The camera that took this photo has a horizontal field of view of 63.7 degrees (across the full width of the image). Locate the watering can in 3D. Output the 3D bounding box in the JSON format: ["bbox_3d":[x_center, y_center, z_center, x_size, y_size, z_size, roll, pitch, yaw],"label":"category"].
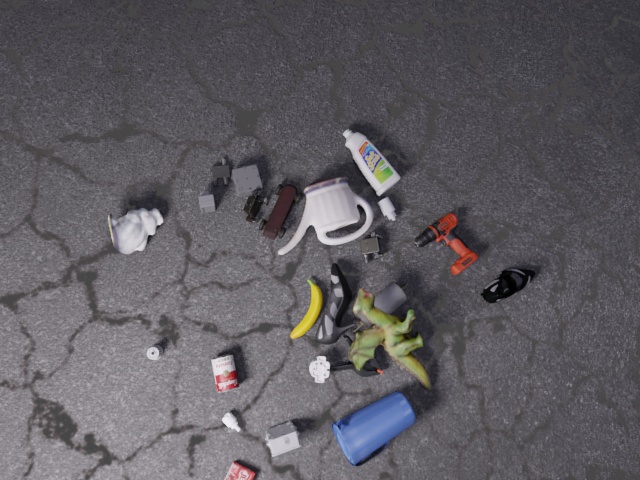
[{"bbox_3d":[0.005,-0.086,1.700,0.349,0.103,0.226,-16,80,-14],"label":"watering can"}]

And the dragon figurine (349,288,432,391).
[{"bbox_3d":[0.206,0.335,1.620,0.243,0.123,0.406,-16,103,-3],"label":"dragon figurine"}]

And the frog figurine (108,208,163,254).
[{"bbox_3d":[-0.561,-0.030,1.589,0.160,0.124,0.135,-12,114,-21],"label":"frog figurine"}]
